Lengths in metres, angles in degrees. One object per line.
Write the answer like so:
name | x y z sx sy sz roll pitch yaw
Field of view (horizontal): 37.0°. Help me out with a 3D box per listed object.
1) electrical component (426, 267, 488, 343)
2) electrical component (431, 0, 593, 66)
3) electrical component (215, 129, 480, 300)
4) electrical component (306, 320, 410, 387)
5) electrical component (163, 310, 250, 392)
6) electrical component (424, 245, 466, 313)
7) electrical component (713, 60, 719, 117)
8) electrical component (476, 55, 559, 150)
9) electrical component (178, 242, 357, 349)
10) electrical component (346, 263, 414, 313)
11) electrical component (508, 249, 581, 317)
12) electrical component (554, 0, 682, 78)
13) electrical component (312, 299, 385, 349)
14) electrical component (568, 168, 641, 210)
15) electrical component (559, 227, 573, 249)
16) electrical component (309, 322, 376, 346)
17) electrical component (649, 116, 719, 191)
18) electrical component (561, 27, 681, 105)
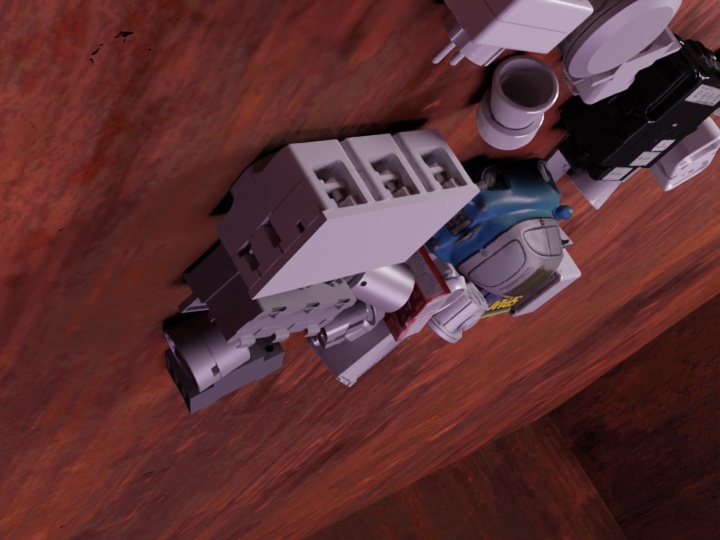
electrical component | 0.083 0.028 1.058 0.051 0.080 0.080 -41 162 15
electrical component | 0.070 -0.137 0.584 0.076 0.047 0.083 -41 162 33
electrical component | -0.009 -0.043 0.701 0.150 0.061 0.089 -14 157 -47
electrical component | 0.002 0.058 1.046 0.096 0.061 0.061 -39 165 -1
electrical component | -0.117 0.059 0.829 0.047 0.055 0.055 -30 165 -17
electrical component | 0.062 0.007 0.993 0.078 0.057 0.058 -34 164 10
electrical component | 0.359 -0.183 0.982 0.079 0.043 0.077 -30 164 -3
electrical component | 0.105 -0.112 0.730 0.045 0.045 0.055 -26 164 -18
electrical component | -0.060 0.014 0.777 0.079 0.063 0.121 -39 162 28
electrical component | 0.000 0.000 0.859 0.081 0.043 0.043 27 126 -36
electrical component | 0.196 0.008 1.235 0.096 0.061 0.061 -42 161 33
electrical component | 0.151 -0.159 0.657 0.080 0.051 0.080 -28 164 -9
electrical component | -0.015 0.028 0.918 0.057 0.058 0.078 -24 164 -15
electrical component | 0.241 -0.095 1.041 0.065 0.044 0.044 -40 163 14
electrical component | 0.150 -0.023 1.050 0.099 0.064 0.099 -29 164 -9
electrical component | -0.019 0.048 0.996 0.062 0.043 0.043 -32 164 7
electrical component | 0.303 -0.124 1.032 0.054 0.059 0.095 -31 164 -1
electrical component | 0.175 -0.151 0.748 0.081 0.042 0.063 -24 166 -22
